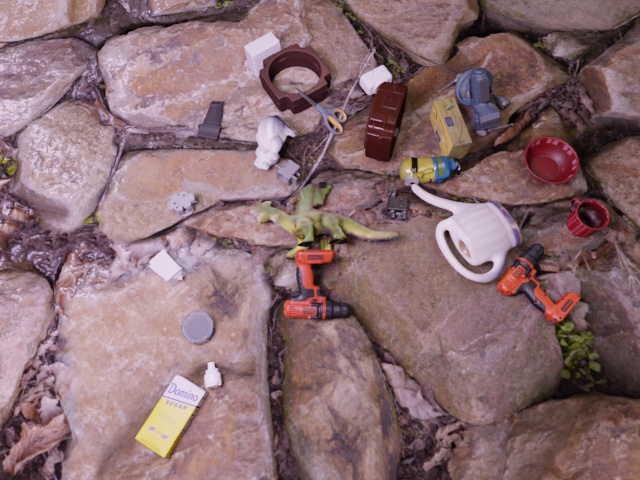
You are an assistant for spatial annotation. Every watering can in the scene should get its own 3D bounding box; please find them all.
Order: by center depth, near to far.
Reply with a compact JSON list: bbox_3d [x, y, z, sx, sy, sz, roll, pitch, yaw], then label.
[{"bbox_3d":[0.422,-0.051,1.456,0.225,0.102,0.353,-23,68,-9],"label":"watering can"}]

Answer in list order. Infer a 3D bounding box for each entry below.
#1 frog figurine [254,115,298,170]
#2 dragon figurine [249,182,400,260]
[{"bbox_3d":[-0.157,-0.297,1.569,0.160,0.120,0.139,-46,41,-7],"label":"frog figurine"},{"bbox_3d":[0.005,-0.075,1.481,0.410,0.119,0.248,-7,60,-3],"label":"dragon figurine"}]
